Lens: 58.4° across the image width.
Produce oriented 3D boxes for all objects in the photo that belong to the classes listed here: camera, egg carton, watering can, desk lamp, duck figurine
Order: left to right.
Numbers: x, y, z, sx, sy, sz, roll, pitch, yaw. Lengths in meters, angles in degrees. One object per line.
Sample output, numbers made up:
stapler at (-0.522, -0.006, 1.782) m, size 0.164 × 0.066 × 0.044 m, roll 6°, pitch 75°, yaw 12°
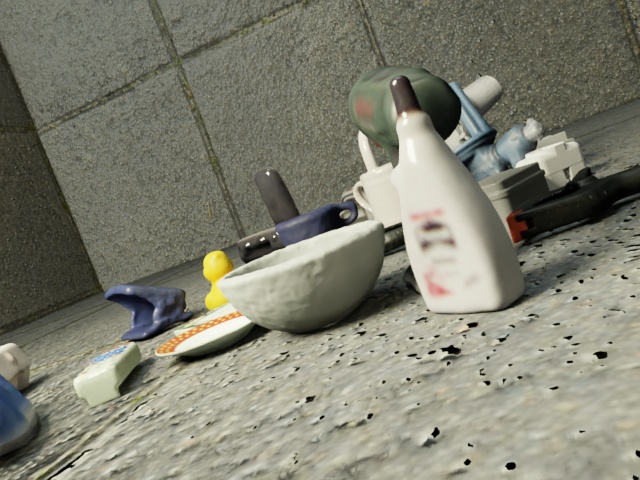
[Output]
egg carton at (-0.454, 0.193, 0.764) m, size 0.107 × 0.069 × 0.150 m, roll -21°, pitch 5°, yaw -9°
duck figurine at (-0.150, 0.059, 0.888) m, size 0.078 × 0.086 × 0.104 m, roll -22°, pitch 5°, yaw -19°
camera at (0.103, -0.064, 1.114) m, size 0.143 × 0.101 × 0.137 m, roll -19°, pitch 5°, yaw 20°
watering can at (0.125, -0.110, 0.967) m, size 0.172 × 0.194 × 0.101 m, roll -19°, pitch 5°, yaw 21°
desk lamp at (0.307, -0.202, 1.114) m, size 0.204 × 0.213 × 0.117 m, roll -23°, pitch 5°, yaw -23°

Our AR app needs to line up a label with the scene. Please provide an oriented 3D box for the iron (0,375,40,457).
iron at (-0.345, 0.134, 0.529) m, size 0.119 × 0.141 × 0.257 m, roll -23°, pitch 5°, yaw -23°

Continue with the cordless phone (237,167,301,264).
cordless phone at (-0.090, -0.029, 1.020) m, size 0.147 × 0.185 × 0.094 m, roll -18°, pitch 6°, yaw 31°

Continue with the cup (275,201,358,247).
cup at (0.007, 0.003, 0.797) m, size 0.117 × 0.095 × 0.092 m, roll -20°, pitch 5°, yaw 5°

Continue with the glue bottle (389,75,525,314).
glue bottle at (0.083, -0.033, 0.407) m, size 0.037 × 0.173 × 0.078 m, roll -25°, pitch 6°, yaw -38°

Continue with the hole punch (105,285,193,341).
hole punch at (-0.267, 0.100, 0.892) m, size 0.101 × 0.091 × 0.108 m, roll -25°, pitch 7°, yaw -41°

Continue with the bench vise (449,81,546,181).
bench vise at (0.277, -0.182, 0.977) m, size 0.206 × 0.220 × 0.122 m, roll -17°, pitch 6°, yaw 33°

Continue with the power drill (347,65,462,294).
power drill at (0.084, -0.063, 0.529) m, size 0.075 × 0.208 × 0.229 m, roll -21°, pitch 5°, yaw -3°

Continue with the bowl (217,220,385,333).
bowl at (-0.008, 0.042, 0.543) m, size 0.167 × 0.075 × 0.167 m, roll -20°, pitch 5°, yaw 2°
